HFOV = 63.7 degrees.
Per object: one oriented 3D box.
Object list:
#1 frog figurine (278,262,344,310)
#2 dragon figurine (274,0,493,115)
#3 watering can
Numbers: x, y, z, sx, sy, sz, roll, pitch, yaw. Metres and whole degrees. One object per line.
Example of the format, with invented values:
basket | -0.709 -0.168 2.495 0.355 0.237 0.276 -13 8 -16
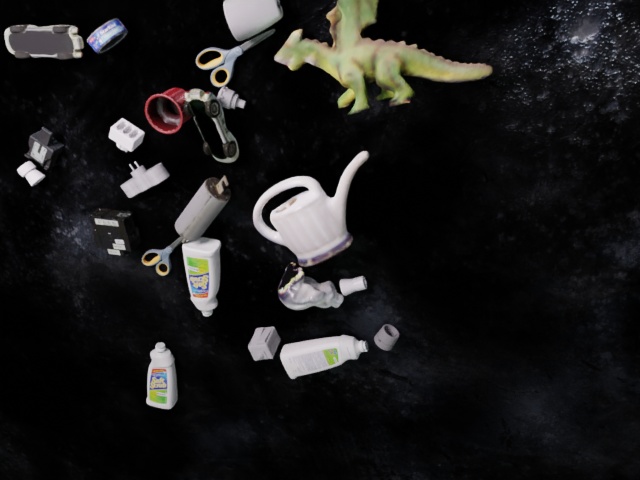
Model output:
frog figurine | -0.026 0.144 1.344 0.158 0.125 0.136 39 156 -19
dragon figurine | 0.108 -0.385 1.009 0.409 0.124 0.240 -10 108 19
watering can | 0.004 -0.061 1.218 0.345 0.106 0.221 -22 112 26
